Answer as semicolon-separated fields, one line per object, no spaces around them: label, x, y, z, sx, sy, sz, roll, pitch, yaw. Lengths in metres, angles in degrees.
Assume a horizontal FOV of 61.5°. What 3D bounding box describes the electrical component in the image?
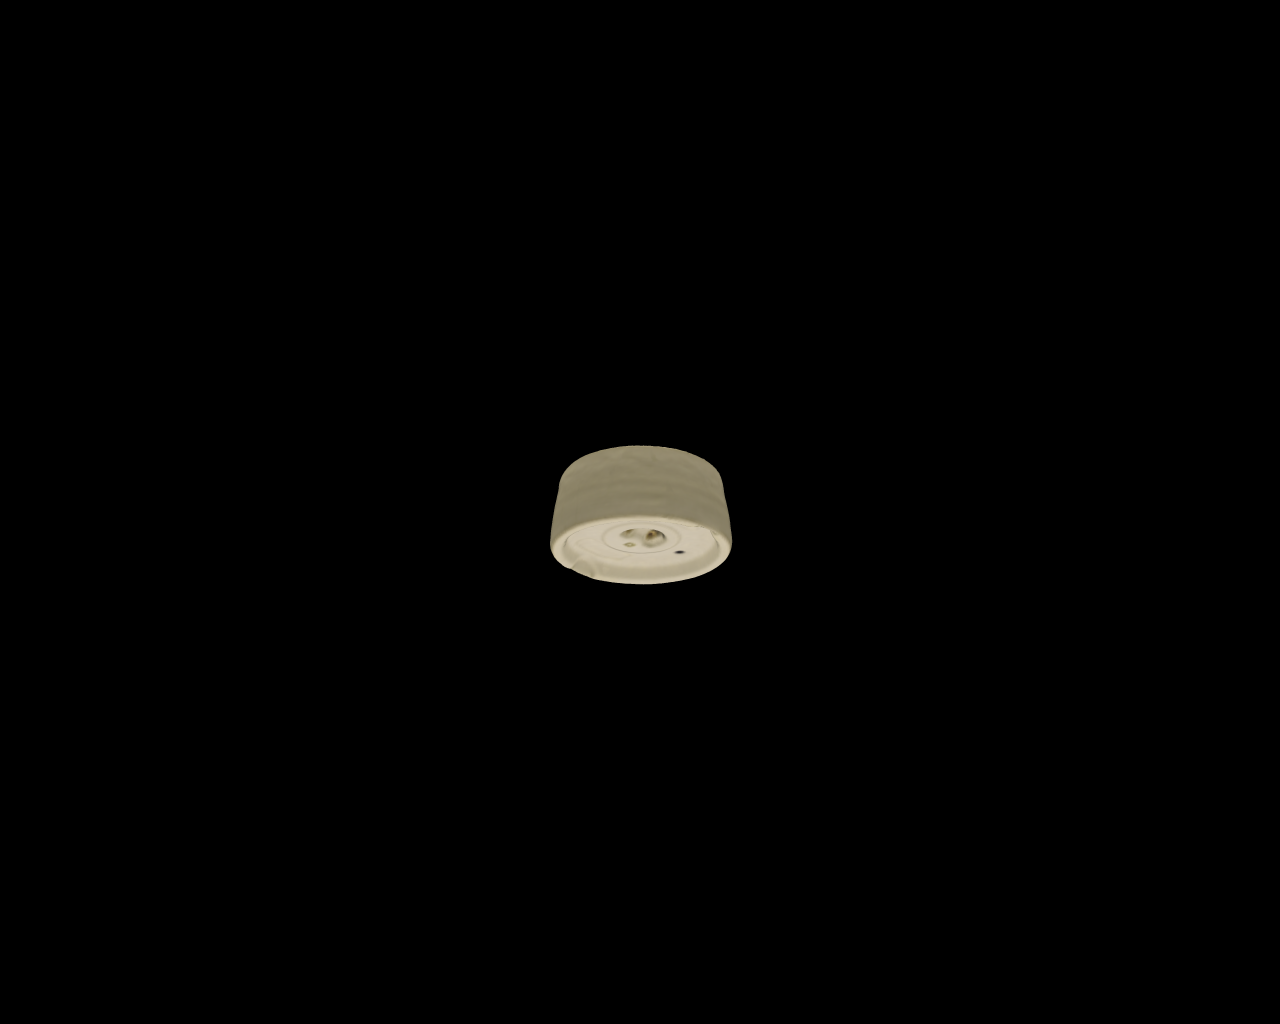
electrical component;0.001;-0.003;0.650;0.108;0.060;0.108;0;-24;0
